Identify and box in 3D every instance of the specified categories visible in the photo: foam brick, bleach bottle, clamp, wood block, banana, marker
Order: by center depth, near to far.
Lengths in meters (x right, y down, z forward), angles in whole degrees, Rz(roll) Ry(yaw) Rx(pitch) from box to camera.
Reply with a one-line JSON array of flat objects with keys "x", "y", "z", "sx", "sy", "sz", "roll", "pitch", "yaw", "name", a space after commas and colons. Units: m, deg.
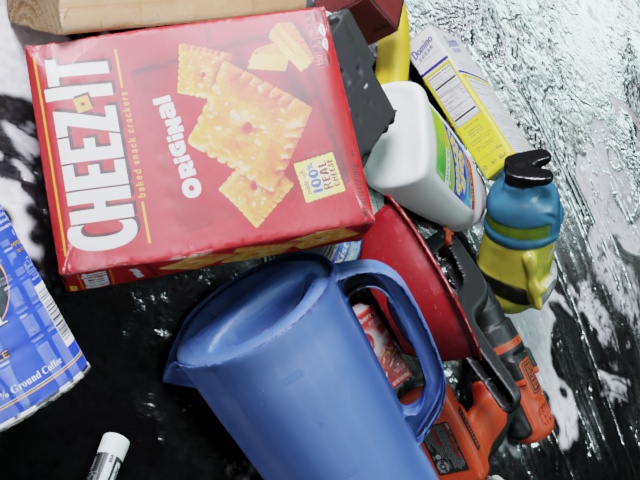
[{"x": -0.151, "y": 0.181, "z": 0.688, "sx": 0.020, "sy": 0.020, "sz": 0.121, "roll": 43, "pitch": 45, "yaw": -30, "name": "marker"}, {"x": -0.117, "y": -0.207, "z": 0.779, "sx": 0.205, "sy": 0.090, "sz": 0.091, "roll": -14, "pitch": 114, "yaw": -36, "name": "wood block"}, {"x": 0.101, "y": 0.063, "z": 1.002, "sx": 0.164, "sy": 0.036, "sz": 0.210, "roll": 12, "pitch": 42, "yaw": -8, "name": "clamp"}, {"x": 0.036, "y": -0.224, "z": 1.047, "sx": 0.053, "sy": 0.078, "sz": 0.051, "roll": 40, "pitch": 46, "yaw": -35, "name": "foam brick"}, {"x": 0.115, "y": -0.070, "z": 1.053, "sx": 0.250, "sy": 0.068, "sz": 0.102, "roll": 23, "pitch": 61, "yaw": -63, "name": "bleach bottle"}, {"x": 0.071, "y": -0.167, "z": 1.081, "sx": 0.069, "sy": 0.037, "sz": 0.197, "roll": 87, "pitch": 11, "yaw": -46, "name": "banana"}]

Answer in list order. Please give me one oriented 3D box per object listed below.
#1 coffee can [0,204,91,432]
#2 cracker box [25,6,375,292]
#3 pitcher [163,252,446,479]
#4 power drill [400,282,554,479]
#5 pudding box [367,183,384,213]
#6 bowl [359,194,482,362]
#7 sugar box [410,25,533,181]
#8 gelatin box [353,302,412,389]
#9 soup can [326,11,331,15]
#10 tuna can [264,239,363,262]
[{"x": -0.210, "y": 0.037, "z": 0.612, "sx": 0.102, "sy": 0.103, "sz": 0.140, "roll": -38, "pitch": 104, "yaw": -51, "name": "coffee can"}, {"x": -0.084, "y": -0.065, "z": 0.740, "sx": 0.213, "sy": 0.072, "sz": 0.164, "roll": -10, "pitch": 79, "yaw": -10, "name": "cracker box"}, {"x": 0.012, "y": 0.135, "z": 0.800, "sx": 0.144, "sy": 0.149, "sz": 0.242, "roll": -47, "pitch": 117, "yaw": -35, "name": "pitcher"}, {"x": 0.152, "y": 0.141, "z": 1.041, "sx": 0.187, "sy": 0.057, "sz": 0.184, "roll": -29, "pitch": 93, "yaw": -51, "name": "power drill"}, {"x": 0.022, "y": -0.059, "z": 0.972, "sx": 0.090, "sy": 0.039, "sz": 0.113, "roll": -1, "pitch": 72, "yaw": -68, "name": "pudding box"}, {"x": 0.073, "y": 0.044, "z": 0.901, "sx": 0.162, "sy": 0.055, "sz": 0.162, "roll": 60, "pitch": -1, "yaw": 1, "name": "bowl"}, {"x": 0.164, "y": -0.144, "z": 1.147, "sx": 0.176, "sy": 0.048, "sz": 0.093, "roll": 58, "pitch": 24, "yaw": 18, "name": "sugar box"}, {"x": 0.022, "y": 0.106, "z": 0.890, "sx": 0.089, "sy": 0.030, "sz": 0.073, "roll": -34, "pitch": 104, "yaw": -18, "name": "gelatin box"}, {"x": -0.030, "y": -0.175, "z": 0.954, "sx": 0.102, "sy": 0.069, "sz": 0.068, "roll": -10, "pitch": 82, "yaw": -52, "name": "soup can"}, {"x": -0.006, "y": 0.001, "z": 0.889, "sx": 0.033, "sy": 0.086, "sz": 0.086, "roll": 24, "pitch": 57, "yaw": -45, "name": "tuna can"}]
